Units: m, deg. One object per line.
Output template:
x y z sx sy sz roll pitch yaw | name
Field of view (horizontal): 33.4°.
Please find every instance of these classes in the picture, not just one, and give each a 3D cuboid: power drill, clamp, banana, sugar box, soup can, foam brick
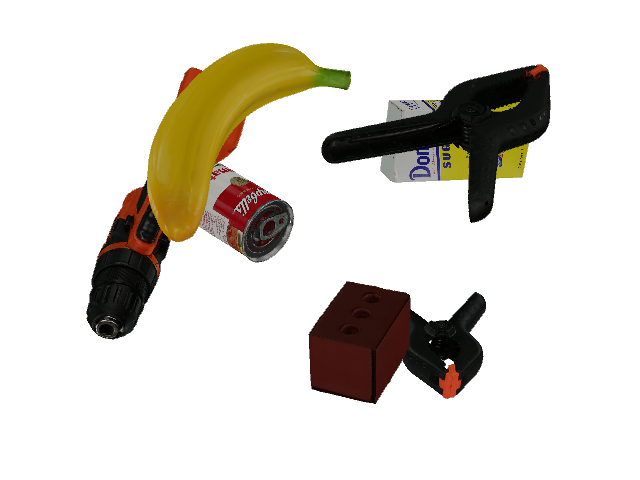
-0.127 -0.032 0.853 0.057 0.188 0.184 26 31 -16 | power drill
0.126 0.095 1.059 0.120 0.039 0.171 -8 31 -9 | clamp
-0.053 -0.071 0.623 0.070 0.037 0.197 22 44 19 | banana
0.129 -0.087 0.872 0.209 0.036 0.165 -29 42 -27 | clamp
0.164 -0.120 1.277 0.176 0.093 0.048 -5 27 -20 | sugar box
-0.086 -0.030 1.078 0.102 0.068 0.068 32 19 35 | soup can
0.030 0.074 0.790 0.053 0.051 0.078 10 33 20 | foam brick
